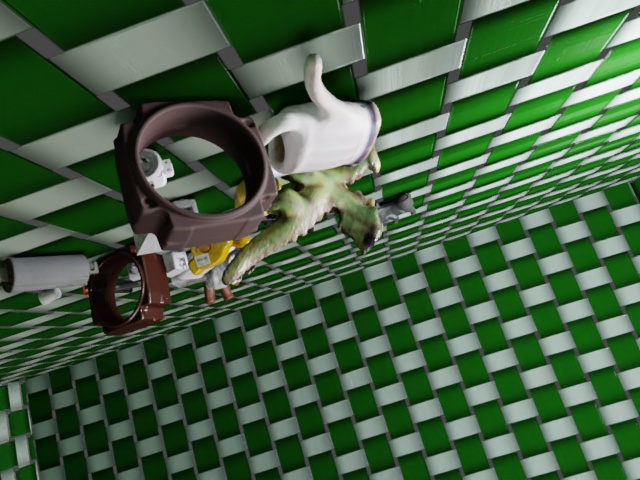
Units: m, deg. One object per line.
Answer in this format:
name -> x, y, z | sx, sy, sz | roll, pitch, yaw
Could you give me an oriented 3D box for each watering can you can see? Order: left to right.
watering can -> 0.003, -0.184, 0.831 | 0.225, 0.105, 0.342 | -13, 167, -28

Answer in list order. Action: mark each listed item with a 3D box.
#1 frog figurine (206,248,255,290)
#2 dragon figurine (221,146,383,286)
frog figurine -> -0.309, 0.092, 1.643 | 0.158, 0.121, 0.140 | -12, -143, 36
dragon figurine -> 0.003, -0.050, 0.999 | 0.243, 0.418, 0.119 | 19, 153, 12
